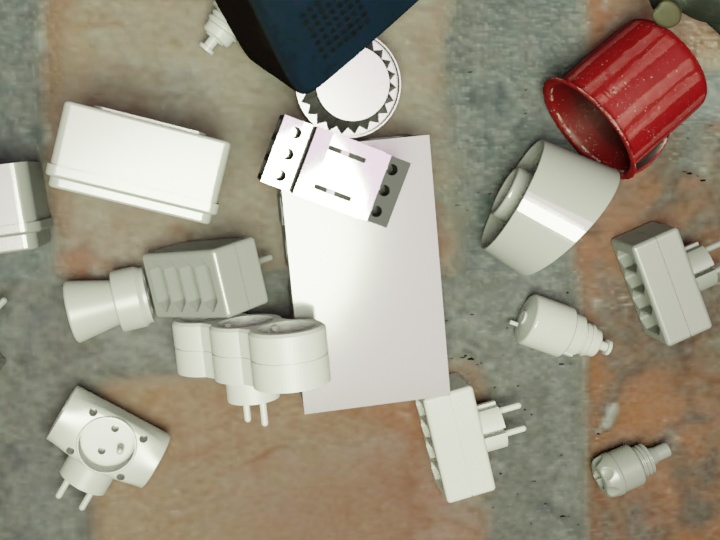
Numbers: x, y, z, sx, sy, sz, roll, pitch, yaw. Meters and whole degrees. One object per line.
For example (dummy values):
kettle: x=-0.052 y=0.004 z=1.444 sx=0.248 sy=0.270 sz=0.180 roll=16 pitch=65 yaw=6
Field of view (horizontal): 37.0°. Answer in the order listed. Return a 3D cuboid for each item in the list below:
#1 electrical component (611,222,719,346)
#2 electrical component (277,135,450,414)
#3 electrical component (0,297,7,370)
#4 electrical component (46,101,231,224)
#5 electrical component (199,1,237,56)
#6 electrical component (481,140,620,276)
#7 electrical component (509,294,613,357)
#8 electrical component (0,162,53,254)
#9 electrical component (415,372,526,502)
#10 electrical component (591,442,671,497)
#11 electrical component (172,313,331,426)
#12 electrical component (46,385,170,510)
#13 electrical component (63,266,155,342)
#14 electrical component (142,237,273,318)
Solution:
electrical component: x=0.247 y=0.002 z=0.822 sx=0.076 sy=0.047 sz=0.083 roll=-24 pitch=101 yaw=-4
electrical component: x=0.000 y=0.000 z=0.778 sx=0.105 sy=0.060 sz=0.186 roll=-6 pitch=99 yaw=-8
electrical component: x=-0.280 y=0.040 z=0.748 sx=0.076 sy=0.047 sz=0.083 roll=-45 pitch=102 yaw=-1
electrical component: x=-0.146 y=-0.072 z=0.721 sx=0.109 sy=0.109 sz=0.056 roll=13 pitch=93 yaw=-10
electrical component: x=-0.083 y=-0.183 z=0.749 sx=0.040 sy=0.040 sz=0.078 roll=39 pitch=91 yaw=-12
electrical component: x=0.132 y=-0.043 z=0.774 sx=0.064 sy=0.099 sz=0.099 roll=28 pitch=93 yaw=-5
electrical component: x=0.155 y=0.047 z=0.819 sx=0.078 sy=0.040 sz=0.040 roll=20 pitch=95 yaw=-11
electrical component: x=-0.270 y=-0.037 z=0.723 sx=0.113 sy=0.078 sz=0.057 roll=-8 pitch=96 yaw=-7
electrical component: x=0.088 y=0.121 z=0.815 sx=0.076 sy=0.047 sz=0.083 roll=-15 pitch=100 yaw=-6
electrical component: x=0.216 y=0.153 z=0.846 sx=0.061 sy=0.035 sz=0.035 roll=-22 pitch=101 yaw=-8
electrical component: x=-0.075 y=0.071 z=0.745 sx=0.052 sy=0.138 sz=0.073 roll=-14 pitch=102 yaw=-43
electrical component: x=-0.190 y=0.136 z=0.776 sx=0.077 sy=0.044 sz=0.079 roll=31 pitch=92 yaw=-12
electrical component: x=-0.177 y=0.024 z=0.762 sx=0.055 sy=0.045 sz=0.045 roll=-13 pitch=100 yaw=-7
electrical component: x=-0.096 y=0.001 z=0.762 sx=0.076 sy=0.083 sz=0.047 roll=-22 pitch=104 yaw=-44
